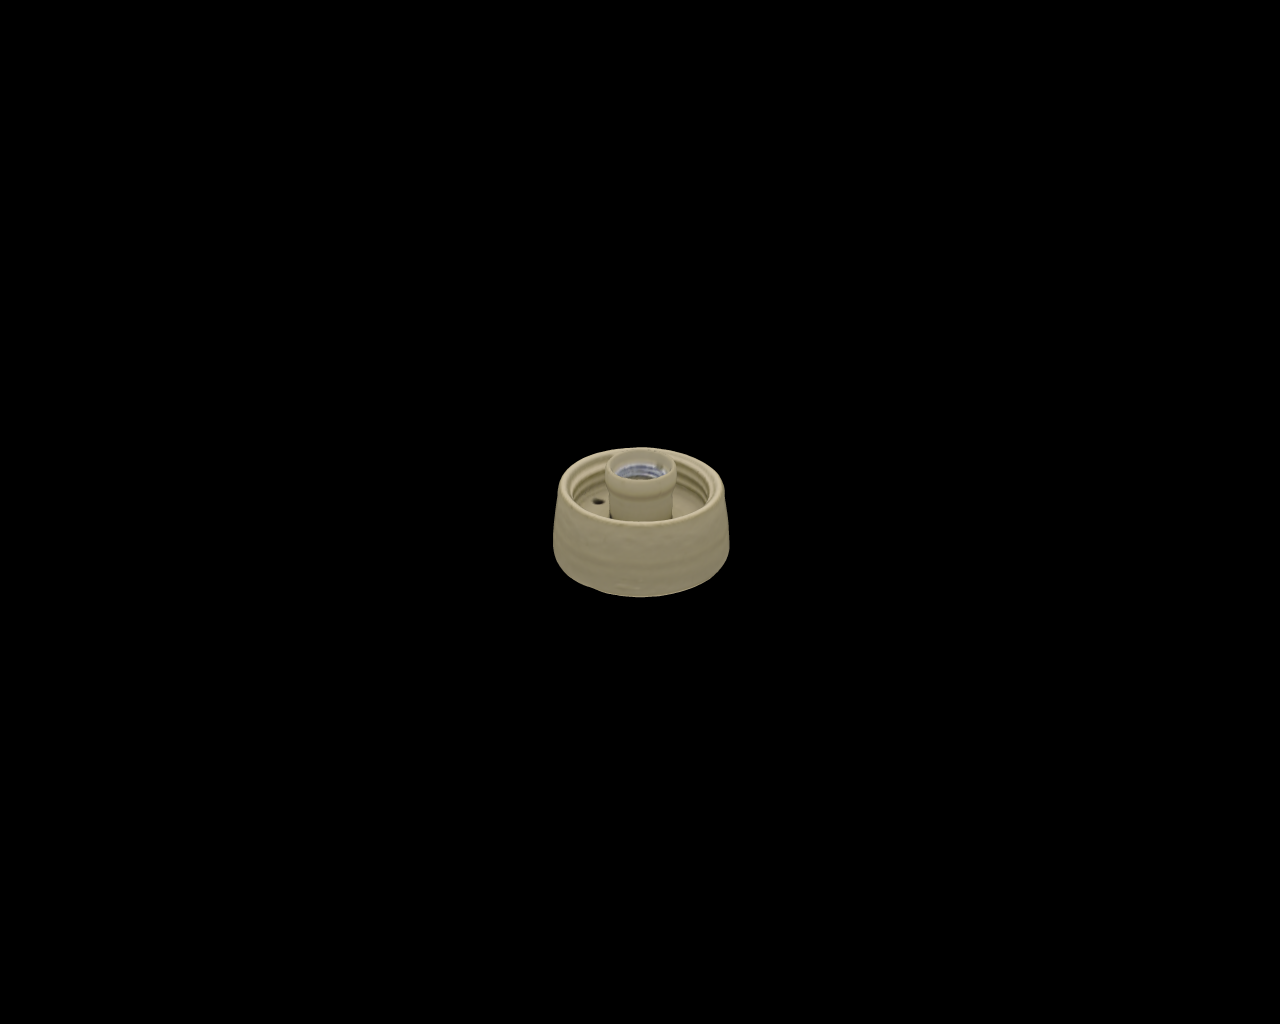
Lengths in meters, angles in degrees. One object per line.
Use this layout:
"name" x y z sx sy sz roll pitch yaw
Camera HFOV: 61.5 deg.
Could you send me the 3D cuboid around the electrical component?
"electrical component" 0.001 -0.003 0.650 0.108 0.060 0.108 0 30 0
